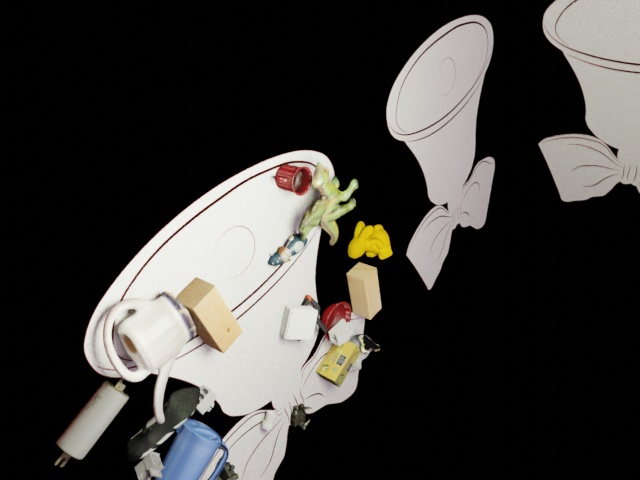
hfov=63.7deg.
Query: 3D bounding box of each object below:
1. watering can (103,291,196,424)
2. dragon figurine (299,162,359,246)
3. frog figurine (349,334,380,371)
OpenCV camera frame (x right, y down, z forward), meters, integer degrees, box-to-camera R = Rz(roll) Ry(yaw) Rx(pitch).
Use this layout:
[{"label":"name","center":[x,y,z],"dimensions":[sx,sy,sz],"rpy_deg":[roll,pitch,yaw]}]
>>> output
[{"label":"watering can","center":[-0.415,0.283,1.324],"dimensions":[0.228,0.104,0.342],"rpy_deg":[-39,121,-37]},{"label":"dragon figurine","center":[0.005,-0.086,1.714],"dimensions":[0.246,0.123,0.400],"rpy_deg":[-33,142,-39]},{"label":"frog figurine","center":[0.154,0.475,2.167],"dimensions":[0.157,0.124,0.138],"rpy_deg":[-48,164,30]}]
